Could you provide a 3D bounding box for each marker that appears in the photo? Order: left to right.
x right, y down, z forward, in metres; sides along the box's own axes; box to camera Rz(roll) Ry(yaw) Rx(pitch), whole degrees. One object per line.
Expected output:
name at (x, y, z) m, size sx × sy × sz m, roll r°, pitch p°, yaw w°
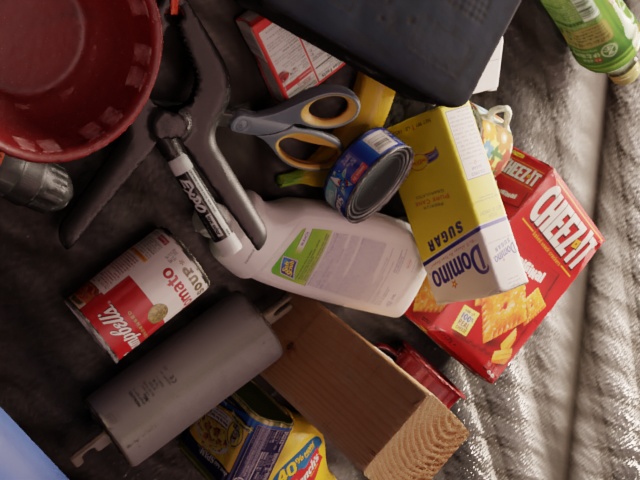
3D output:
marker at (-0.102, -0.040, 0.876) m, size 0.020 × 0.020 × 0.121 m, roll -35°, pitch 105°, yaw -18°

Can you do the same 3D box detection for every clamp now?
clamp at (-0.109, -0.085, 0.834) m, size 0.164 × 0.036 × 0.210 m, roll 7°, pitch 101°, yaw -17°

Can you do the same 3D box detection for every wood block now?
wood block at (0.026, 0.139, 0.989) m, size 0.091 × 0.206 × 0.090 m, roll -48°, pitch 135°, yaw -5°

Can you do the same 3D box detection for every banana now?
banana at (0.034, -0.123, 0.956) m, size 0.069 × 0.037 × 0.198 m, roll 17°, pitch 104°, yaw -46°

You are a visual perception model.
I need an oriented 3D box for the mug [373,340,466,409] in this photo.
mug at (0.087, 0.160, 1.145) m, size 0.117 × 0.093 × 0.081 m, roll 41°, pitch 92°, yaw -14°

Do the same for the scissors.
scissors at (-0.049, -0.110, 0.880) m, size 0.201 × 0.016 × 0.096 m, roll 21°, pitch 124°, yaw -36°

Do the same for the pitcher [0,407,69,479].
pitcher at (-0.271, 0.223, 0.854) m, size 0.145 × 0.149 × 0.242 m, roll -28°, pitch 128°, yaw -4°

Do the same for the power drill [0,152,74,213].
power drill at (-0.287, -0.008, 0.756) m, size 0.184 × 0.057 × 0.187 m, roll 29°, pitch 93°, yaw -42°

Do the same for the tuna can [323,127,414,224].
tuna can at (0.043, -0.058, 0.950) m, size 0.086 × 0.034 × 0.086 m, roll -40°, pitch 158°, yaw -21°

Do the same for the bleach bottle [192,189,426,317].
bleach bottle at (-0.006, 0.001, 0.983) m, size 0.250 × 0.068 × 0.102 m, roll 18°, pitch 100°, yaw -41°

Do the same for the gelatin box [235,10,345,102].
gelatin box at (-0.021, -0.167, 0.891) m, size 0.073 × 0.030 × 0.089 m, roll -40°, pitch 134°, yaw -14°

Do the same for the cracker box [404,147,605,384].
cracker box at (0.199, 0.033, 1.160) m, size 0.213 × 0.072 × 0.164 m, roll -51°, pitch 136°, yaw -3°

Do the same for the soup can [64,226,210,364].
soup can at (-0.151, 0.045, 0.889) m, size 0.102 × 0.069 × 0.068 m, roll -39°, pitch 134°, yaw -15°

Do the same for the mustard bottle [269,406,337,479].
mustard bottle at (-0.033, 0.235, 1.104) m, size 0.096 × 0.058 × 0.191 m, roll -39°, pitch 134°, yaw -28°

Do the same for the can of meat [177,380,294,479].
can of meat at (-0.079, 0.183, 1.008) m, size 0.057 × 0.102 × 0.084 m, roll 16°, pitch 103°, yaw -42°

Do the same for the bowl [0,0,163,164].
bowl at (-0.193, -0.138, 0.747) m, size 0.161 × 0.055 × 0.162 m, roll -19°, pitch 123°, yaw -34°

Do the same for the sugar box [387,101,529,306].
sugar box at (0.121, -0.031, 0.984) m, size 0.048 × 0.094 × 0.176 m, roll -17°, pitch 89°, yaw -34°
